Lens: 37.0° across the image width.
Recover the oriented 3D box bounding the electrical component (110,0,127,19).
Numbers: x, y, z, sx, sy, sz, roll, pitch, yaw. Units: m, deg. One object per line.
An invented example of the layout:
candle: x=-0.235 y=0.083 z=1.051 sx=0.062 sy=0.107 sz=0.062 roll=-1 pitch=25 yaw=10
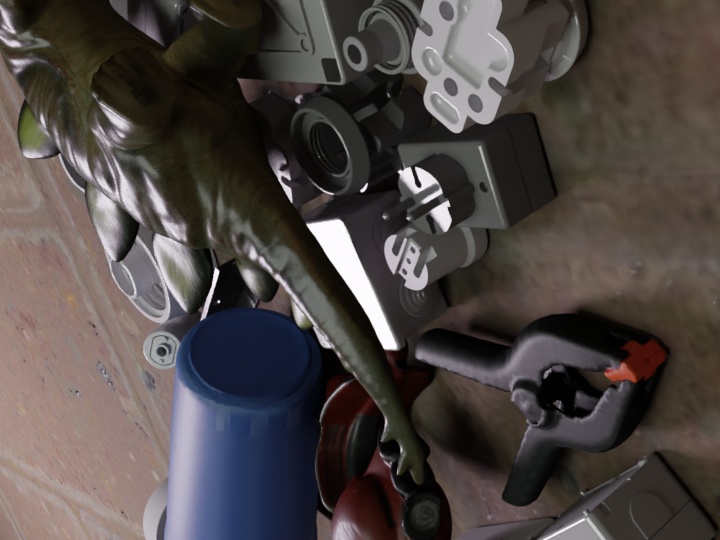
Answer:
electrical component: x=-0.179 y=-0.221 z=0.741 sx=0.079 sy=0.044 sz=0.077 roll=48 pitch=148 yaw=18

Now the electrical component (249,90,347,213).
electrical component: x=-0.037 y=-0.074 z=0.654 sx=0.058 sy=0.057 sz=0.078 roll=34 pitch=141 yaw=35

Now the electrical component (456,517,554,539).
electrical component: x=0.108 y=0.225 z=0.707 sx=0.108 sy=0.056 sz=0.109 roll=58 pitch=149 yaw=1

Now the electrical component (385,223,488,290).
electrical component: x=0.042 y=-0.014 z=0.603 sx=0.040 sy=0.046 sz=0.040 roll=35 pitch=142 yaw=34

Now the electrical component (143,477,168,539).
electrical component: x=-0.163 y=0.249 z=1.068 sx=0.060 sy=0.108 sz=0.108 roll=12 pitch=126 yaw=57

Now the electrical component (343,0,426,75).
electrical component: x=0.020 y=-0.117 z=0.530 sx=0.043 sy=0.062 sz=0.043 roll=35 pitch=142 yaw=34

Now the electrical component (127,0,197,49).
electrical component: x=-0.110 y=-0.157 z=0.681 sx=0.061 sy=0.062 sz=0.096 roll=45 pitch=146 yaw=22

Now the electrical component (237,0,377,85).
electrical component: x=-0.035 y=-0.160 z=0.579 sx=0.109 sy=0.056 sz=0.108 roll=15 pitch=129 yaw=49

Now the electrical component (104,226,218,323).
electrical component: x=-0.174 y=-0.007 z=0.903 sx=0.108 sy=0.060 sz=0.108 roll=35 pitch=142 yaw=34

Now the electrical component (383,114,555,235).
electrical component: x=0.046 y=-0.042 z=0.544 sx=0.066 sy=0.077 sz=0.047 roll=6 pitch=122 yaw=53

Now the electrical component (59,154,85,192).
electrical component: x=-0.209 y=-0.098 z=0.880 sx=0.089 sy=0.056 sz=0.050 roll=35 pitch=142 yaw=33

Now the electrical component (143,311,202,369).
electrical component: x=-0.161 y=0.060 z=0.927 sx=0.044 sy=0.065 sz=0.044 roll=2 pitch=105 yaw=8

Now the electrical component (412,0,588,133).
electrical component: x=0.064 y=-0.105 z=0.482 sx=0.058 sy=0.057 sz=0.078 roll=44 pitch=146 yaw=22

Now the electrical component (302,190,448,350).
electrical component: x=0.000 y=0.000 z=0.673 sx=0.100 sy=0.048 sz=0.099 roll=-5 pitch=113 yaw=56

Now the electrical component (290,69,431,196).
electrical component: x=-0.001 y=-0.077 z=0.600 sx=0.078 sy=0.057 sz=0.058 roll=47 pitch=147 yaw=18

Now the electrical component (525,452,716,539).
electrical component: x=0.140 y=0.154 z=0.594 sx=0.061 sy=0.062 sz=0.096 roll=53 pitch=149 yaw=11
